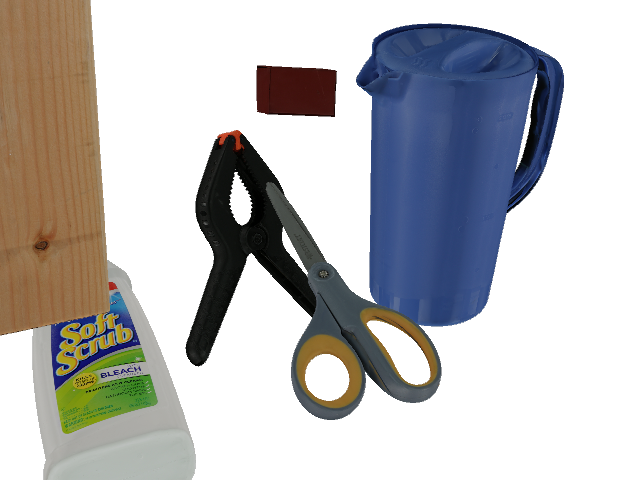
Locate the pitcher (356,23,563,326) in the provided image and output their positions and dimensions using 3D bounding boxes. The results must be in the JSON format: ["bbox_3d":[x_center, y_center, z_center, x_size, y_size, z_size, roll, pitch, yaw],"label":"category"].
[{"bbox_3d":[0.112,-0.054,0.908,0.149,0.243,0.144,12,31,16],"label":"pitcher"}]

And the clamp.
[{"bbox_3d":[-0.060,0.003,0.997,0.164,0.210,0.036,-4,0,-39],"label":"clamp"}]

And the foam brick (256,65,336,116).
[{"bbox_3d":[-0.027,-0.162,1.163,0.078,0.051,0.053,0,11,-18],"label":"foam brick"}]

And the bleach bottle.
[{"bbox_3d":[-0.172,0.084,0.783,0.102,0.068,0.251,-15,39,-17],"label":"bleach bottle"}]

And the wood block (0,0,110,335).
[{"bbox_3d":[-0.181,-0.059,0.608,0.090,0.206,0.090,-11,27,-27],"label":"wood block"}]

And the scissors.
[{"bbox_3d":[-0.009,0.038,0.667,0.096,0.016,0.202,-31,53,-24],"label":"scissors"}]
